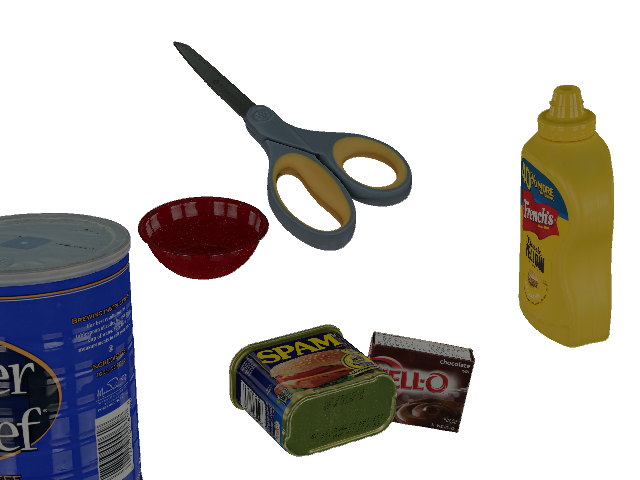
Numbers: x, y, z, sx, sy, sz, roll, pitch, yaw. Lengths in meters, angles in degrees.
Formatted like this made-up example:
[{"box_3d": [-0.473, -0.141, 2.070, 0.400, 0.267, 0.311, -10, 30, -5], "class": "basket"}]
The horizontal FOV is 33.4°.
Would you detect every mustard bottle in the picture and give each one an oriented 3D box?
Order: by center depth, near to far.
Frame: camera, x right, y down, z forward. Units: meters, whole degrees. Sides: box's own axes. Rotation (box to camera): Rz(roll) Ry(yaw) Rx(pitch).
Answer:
[{"box_3d": [0.183, -0.023, 0.798, 0.058, 0.192, 0.096, -10, 27, -10], "class": "mustard bottle"}]

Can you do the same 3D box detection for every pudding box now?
[{"box_3d": [0.103, 0.153, 1.159, 0.113, 0.090, 0.039, 9, 23, -2], "class": "pudding box"}]

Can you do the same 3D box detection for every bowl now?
[{"box_3d": [-0.145, 0.003, 1.331, 0.162, 0.055, 0.162, 1, 28, -1], "class": "bowl"}]

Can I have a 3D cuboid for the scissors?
[{"box_3d": [-0.015, -0.072, 0.660, 0.096, 0.202, 0.016, -15, -39, -17], "class": "scissors"}]

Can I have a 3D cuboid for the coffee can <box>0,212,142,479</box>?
[{"box_3d": [-0.145, 0.066, 0.542, 0.103, 0.140, 0.103, 0, 16, 0], "class": "coffee can"}]

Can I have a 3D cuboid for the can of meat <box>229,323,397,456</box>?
[{"box_3d": [-0.005, 0.112, 0.802, 0.101, 0.057, 0.084, -12, 27, -29], "class": "can of meat"}]
